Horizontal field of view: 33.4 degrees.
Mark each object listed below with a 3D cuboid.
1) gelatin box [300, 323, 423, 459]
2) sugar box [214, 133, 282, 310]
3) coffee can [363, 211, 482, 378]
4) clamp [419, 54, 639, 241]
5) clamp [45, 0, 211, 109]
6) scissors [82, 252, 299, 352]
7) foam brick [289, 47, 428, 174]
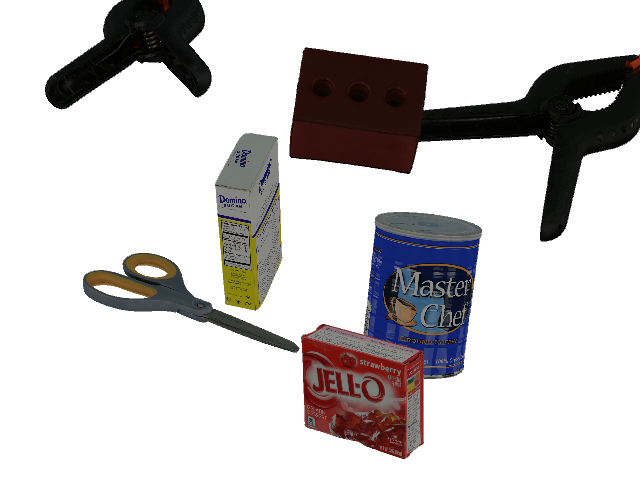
[{"bbox_3d":[0.029,0.105,0.751,0.089,0.073,0.030,12,24,34],"label":"gelatin box"},{"bbox_3d":[-0.075,-0.019,1.141,0.048,0.176,0.093,9,43,13],"label":"sugar box"},{"bbox_3d":[0.096,0.051,1.033,0.103,0.140,0.103,5,12,-1],"label":"coffee can"},{"bbox_3d":[0.192,-0.085,0.840,0.209,0.036,0.165,-26,51,-19],"label":"clamp"},{"bbox_3d":[-0.122,-0.151,0.804,0.120,0.039,0.171,6,43,12],"label":"clamp"},{"bbox_3d":[-0.106,0.050,0.932,0.202,0.016,0.096,12,28,8],"label":"scissors"},{"bbox_3d":[0.023,-0.079,0.653,0.078,0.053,0.051,7,-21,2],"label":"foam brick"}]
